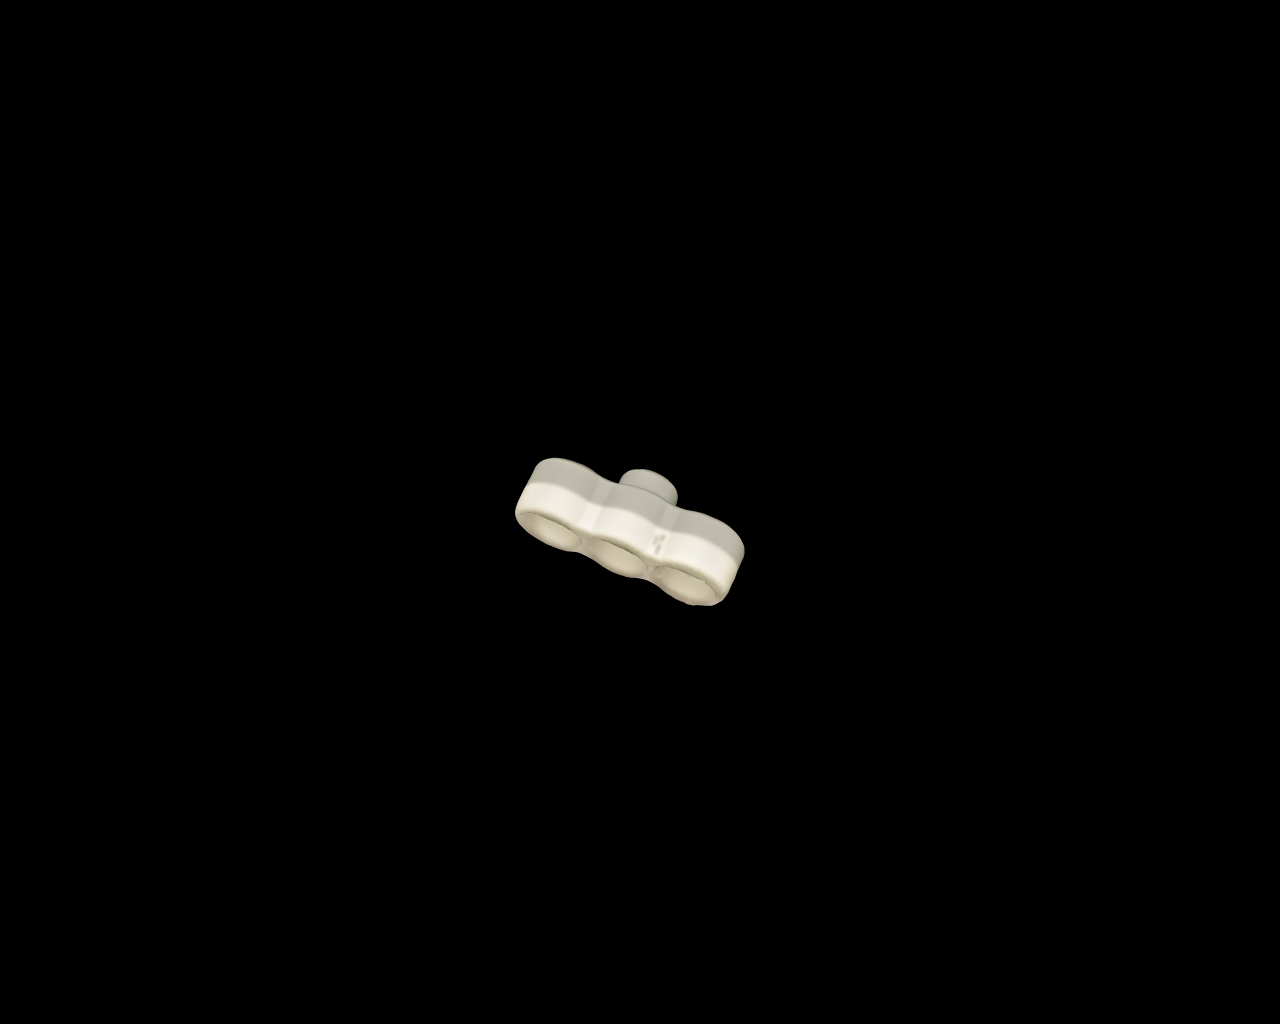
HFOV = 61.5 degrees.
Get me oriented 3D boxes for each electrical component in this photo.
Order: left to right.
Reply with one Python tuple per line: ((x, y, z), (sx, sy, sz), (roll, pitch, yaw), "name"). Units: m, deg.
((0.001, -0.003, 0.650), (0.138, 0.074, 0.052), (22, -25, 10), "electrical component")
